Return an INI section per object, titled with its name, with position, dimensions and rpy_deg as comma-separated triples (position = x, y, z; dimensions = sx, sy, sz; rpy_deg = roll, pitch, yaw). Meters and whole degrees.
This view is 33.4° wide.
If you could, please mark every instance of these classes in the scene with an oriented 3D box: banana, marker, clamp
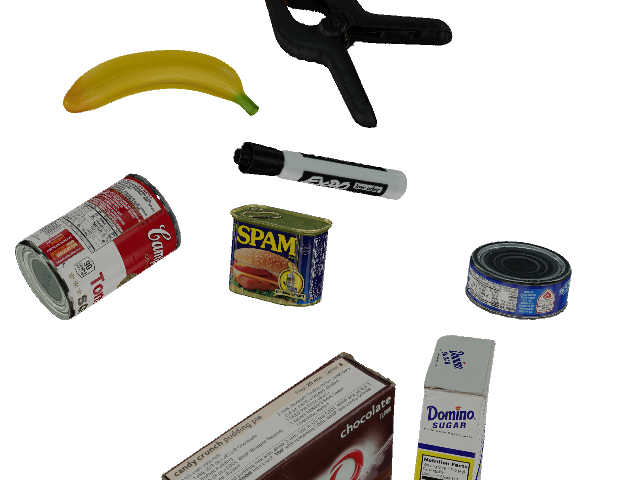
[banana]
position = -0.155, -0.154, 1.028
dimensions = 0.197, 0.070, 0.037
rpy_deg = -4, -40, -28
[marker]
position = 0.001, -0.042, 0.652
dimensions = 0.120, 0.020, 0.020
rpy_deg = 8, -5, -34
[clamp]
position = 0.026, -0.184, 0.930
dimensions = 0.120, 0.171, 0.039
rpy_deg = -39, -21, -19

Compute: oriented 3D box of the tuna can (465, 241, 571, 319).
[tuna can]
position = 0.166, 0.032, 0.896
dimensions = 0.086, 0.034, 0.086
rpy_deg = 3, 24, -1

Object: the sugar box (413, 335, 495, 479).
[sugar box]
position = 0.086, 0.161, 0.724
dimensions = 0.048, 0.176, 0.093
rpy_deg = 5, 17, 11

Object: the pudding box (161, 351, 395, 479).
[pudding box]
position = -0.016, 0.116, 0.487
dimensions = 0.039, 0.090, 0.113
rpy_deg = 30, 47, 34

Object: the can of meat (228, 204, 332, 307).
[can of meat]
position = -0.043, 0.016, 1.084
dimensions = 0.102, 0.084, 0.057
rpy_deg = 13, 18, 25

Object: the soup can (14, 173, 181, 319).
[soup can]
position = -0.163, 0.004, 0.785
dimensions = 0.102, 0.068, 0.069
rpy_deg = -36, 20, -30
